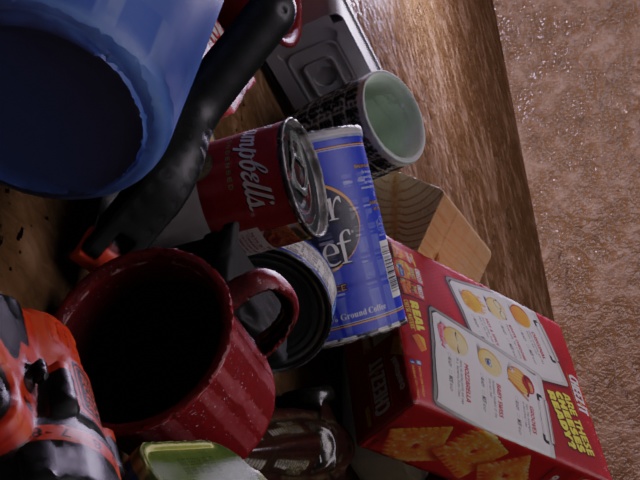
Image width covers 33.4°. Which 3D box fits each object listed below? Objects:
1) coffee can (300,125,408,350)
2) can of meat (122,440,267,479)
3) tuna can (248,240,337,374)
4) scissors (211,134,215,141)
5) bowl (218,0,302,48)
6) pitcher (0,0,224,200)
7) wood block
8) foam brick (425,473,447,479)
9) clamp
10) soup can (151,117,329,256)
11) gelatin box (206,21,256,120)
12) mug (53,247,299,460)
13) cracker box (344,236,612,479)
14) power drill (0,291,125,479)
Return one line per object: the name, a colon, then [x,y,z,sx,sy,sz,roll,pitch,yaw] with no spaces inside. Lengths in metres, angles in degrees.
coffee can: [-0.005,0.001,0.740,0.102,0.103,0.140,-14,90,-73]
can of meat: [-0.066,0.130,0.438,0.057,0.084,0.102,43,6,20]
tuna can: [-0.033,0.036,0.651,0.033,0.086,0.086,-70,143,-65]
scissors: [-0.065,-0.007,0.703,0.096,0.016,0.201,-80,151,-54]
bowl: [-0.067,-0.215,0.795,0.162,0.055,0.162,-14,90,-73]
pitcher: [-0.103,-0.129,0.511,0.149,0.145,0.242,48,34,-35]
wood block: [0.085,0.009,0.999,0.091,0.090,0.206,-65,155,-6]
foam brick: [0.106,0.225,0.854,0.052,0.078,0.051,6,24,-43]
clamp: [-0.072,-0.058,0.544,0.039,0.120,0.171,32,54,-25]
soup can: [-0.054,-0.023,0.598,0.068,0.102,0.068,-14,90,-73]
gelatin box: [-0.078,-0.117,0.691,0.073,0.030,0.089,57,17,-15]
mug: [-0.061,0.056,0.504,0.093,0.117,0.081,50,-7,36]
cracker box: [0.117,0.111,0.843,0.213,0.072,0.164,26,37,-30]
power drill: [-0.120,0.027,0.328,0.185,0.057,0.187,47,-17,60]
